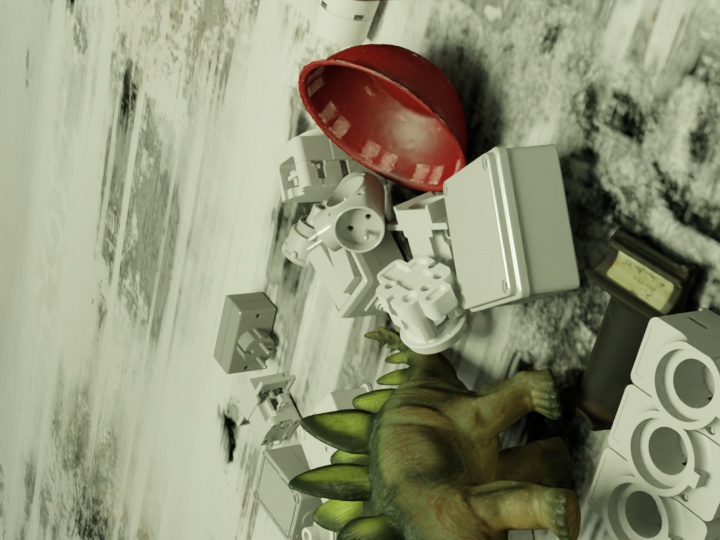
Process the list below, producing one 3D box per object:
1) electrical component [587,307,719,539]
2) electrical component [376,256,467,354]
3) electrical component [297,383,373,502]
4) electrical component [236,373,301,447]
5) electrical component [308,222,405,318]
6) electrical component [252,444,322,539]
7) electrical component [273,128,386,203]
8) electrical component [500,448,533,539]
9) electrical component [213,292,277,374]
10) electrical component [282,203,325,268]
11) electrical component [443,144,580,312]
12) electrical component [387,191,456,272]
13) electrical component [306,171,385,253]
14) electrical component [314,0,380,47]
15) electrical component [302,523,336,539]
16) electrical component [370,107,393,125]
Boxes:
[{"bbox_3d":[0.212,0.112,0.692,0.089,0.062,0.150,39,125,45],"label":"electrical component"},{"bbox_3d":[0.053,0.030,0.871,0.078,0.058,0.057,28,151,53],"label":"electrical component"},{"bbox_3d":[-0.014,0.170,1.045,0.099,0.048,0.099,-52,52,46],"label":"electrical component"},{"bbox_3d":[-0.098,0.153,1.169,0.063,0.042,0.081,61,139,29],"label":"electrical component"},{"bbox_3d":[0.000,0.000,0.990,0.061,0.061,0.096,-55,51,43],"label":"electrical component"},{"bbox_3d":[-0.065,0.225,1.113,0.096,0.061,0.061,42,127,45],"label":"electrical component"},{"bbox_3d":[-0.029,-0.097,0.996,0.050,0.089,0.055,-27,72,54],"label":"electrical component"},{"bbox_3d":[0.092,0.194,0.881,0.054,0.059,0.095,-44,59,49],"label":"electrical component"},{"bbox_3d":[-0.119,0.079,1.187,0.076,0.047,0.083,44,128,44],"label":"electrical component"},{"bbox_3d":[-0.048,-0.036,1.073,0.048,0.048,0.062,45,122,43],"label":"electrical component"},{"bbox_3d":[0.111,-0.029,0.804,0.109,0.056,0.108,150,112,-74],"label":"electrical component"},{"bbox_3d":[0.066,-0.031,0.898,0.081,0.042,0.063,1,113,56],"label":"electrical component"},{"bbox_3d":[-0.015,-0.042,0.937,0.079,0.044,0.077,-33,22,17],"label":"electrical component"},{"bbox_3d":[-0.013,-0.238,0.989,0.055,0.055,0.047,53,138,38],"label":"electrical component"},{"bbox_3d":[-0.027,0.256,1.059,0.043,0.062,0.043,10,102,55],"label":"electrical component"},{"bbox_3d":[0.017,-0.154,0.967,0.040,0.040,0.046,-7,93,56],"label":"electrical component"}]
